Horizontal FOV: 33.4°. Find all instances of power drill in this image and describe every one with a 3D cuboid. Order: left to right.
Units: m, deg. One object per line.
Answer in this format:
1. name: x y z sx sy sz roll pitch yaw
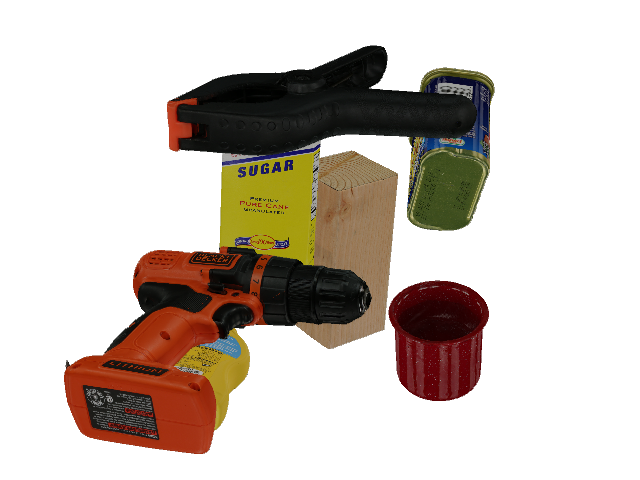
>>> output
1. power drill: -0.073 0.068 0.737 0.185 0.057 0.187 3 27 20

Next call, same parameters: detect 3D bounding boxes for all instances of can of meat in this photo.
1. can of meat: 0.100 -0.068 0.830 0.057 0.084 0.102 8 -35 0

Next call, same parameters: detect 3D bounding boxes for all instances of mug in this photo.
1. mug: 0.115 0.091 1.025 0.093 0.081 0.117 6 37 14

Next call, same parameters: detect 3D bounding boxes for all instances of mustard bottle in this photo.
1. mustard bottle: -0.129 0.136 1.163 0.096 0.058 0.191 9 24 8

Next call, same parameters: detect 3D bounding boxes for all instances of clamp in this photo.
1. clamp: -0.008 -0.083 0.624 0.171 0.039 0.120 -5 22 -16

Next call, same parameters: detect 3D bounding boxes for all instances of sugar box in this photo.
1. sugar box: -0.050 -0.050 1.044 0.093 0.176 0.048 5 17 10

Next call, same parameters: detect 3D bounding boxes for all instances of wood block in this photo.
1. wood block: 0.023 0.011 1.265 0.090 0.206 0.090 -16 32 -33
